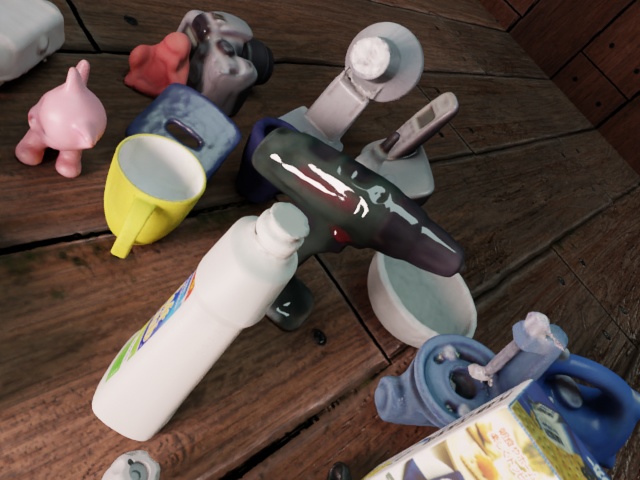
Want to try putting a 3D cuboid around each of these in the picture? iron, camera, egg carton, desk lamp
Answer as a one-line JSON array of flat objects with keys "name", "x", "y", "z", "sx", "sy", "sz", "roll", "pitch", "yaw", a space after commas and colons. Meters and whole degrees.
[{"name": "iron", "x": 0.324, "y": 0.200, "z": 0.767, "sx": 0.259, "sy": 0.141, "sz": 0.118, "roll": 32, "pitch": 38, "yaw": -16}, {"name": "camera", "x": -0.123, "y": -0.260, "z": 0.827, "sx": 0.137, "sy": 0.100, "sz": 0.143, "roll": -3, "pitch": 57, "yaw": -45}, {"name": "egg carton", "x": -0.344, "y": -0.223, "z": 0.606, "sx": 0.107, "sy": 0.069, "sz": 0.150, "roll": 32, "pitch": 38, "yaw": -16}, {"name": "desk lamp", "x": 0.050, "y": -0.224, "z": 0.862, "sx": 0.118, "sy": 0.213, "sz": 0.204, "roll": 44, "pitch": 36, "yaw": 0}]

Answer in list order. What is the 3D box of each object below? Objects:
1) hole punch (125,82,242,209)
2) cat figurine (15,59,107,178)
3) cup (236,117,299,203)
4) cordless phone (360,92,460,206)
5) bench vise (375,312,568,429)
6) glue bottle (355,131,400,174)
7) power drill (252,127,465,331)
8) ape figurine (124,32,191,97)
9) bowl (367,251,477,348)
[{"name": "hole punch", "x": -0.158, "y": -0.108, "z": 0.653, "sx": 0.109, "sy": 0.091, "sz": 0.101, "roll": 37, "pitch": 37, "yaw": -9}, {"name": "cat figurine", "x": -0.246, "y": -0.126, "z": 0.564, "sx": 0.067, "sy": 0.117, "sz": 0.127, "roll": 20, "pitch": 42, "yaw": -29}, {"name": "cup", "x": -0.057, "y": -0.081, "z": 0.718, "sx": 0.092, "sy": 0.094, "sz": 0.117, "roll": -4, "pitch": 57, "yaw": -46}, {"name": "cordless phone", "x": 0.151, "y": -0.137, "z": 0.897, "sx": 0.094, "sy": 0.184, "sz": 0.147, "roll": 18, "pitch": 43, "yaw": -31}, {"name": "bench vise", "x": 0.195, "y": 0.147, "z": 0.629, "sx": 0.208, "sy": 0.219, "sz": 0.121, "roll": 6, "pitch": 50, "yaw": -40}, {"name": "glue bottle", "x": 0.047, "y": -0.079, "z": 0.751, "sx": 0.037, "sy": 0.173, "sz": 0.078, "roll": 42, "pitch": 36, "yaw": -2}, {"name": "power drill", "x": 0.006, "y": 0.002, "z": 0.601, "sx": 0.230, "sy": 0.208, "sz": 0.076, "roll": 42, "pitch": 36, "yaw": -2}, {"name": "ape figurine", "x": -0.196, "y": -0.227, "z": 0.732, "sx": 0.078, "sy": 0.092, "sz": 0.076, "roll": 50, "pitch": 36, "yaw": 8}, {"name": "bowl", "x": 0.120, "y": 0.079, "z": 0.748, "sx": 0.168, "sy": 0.074, "sz": 0.167, "roll": 26, "pitch": 40, "yaw": -23}]
